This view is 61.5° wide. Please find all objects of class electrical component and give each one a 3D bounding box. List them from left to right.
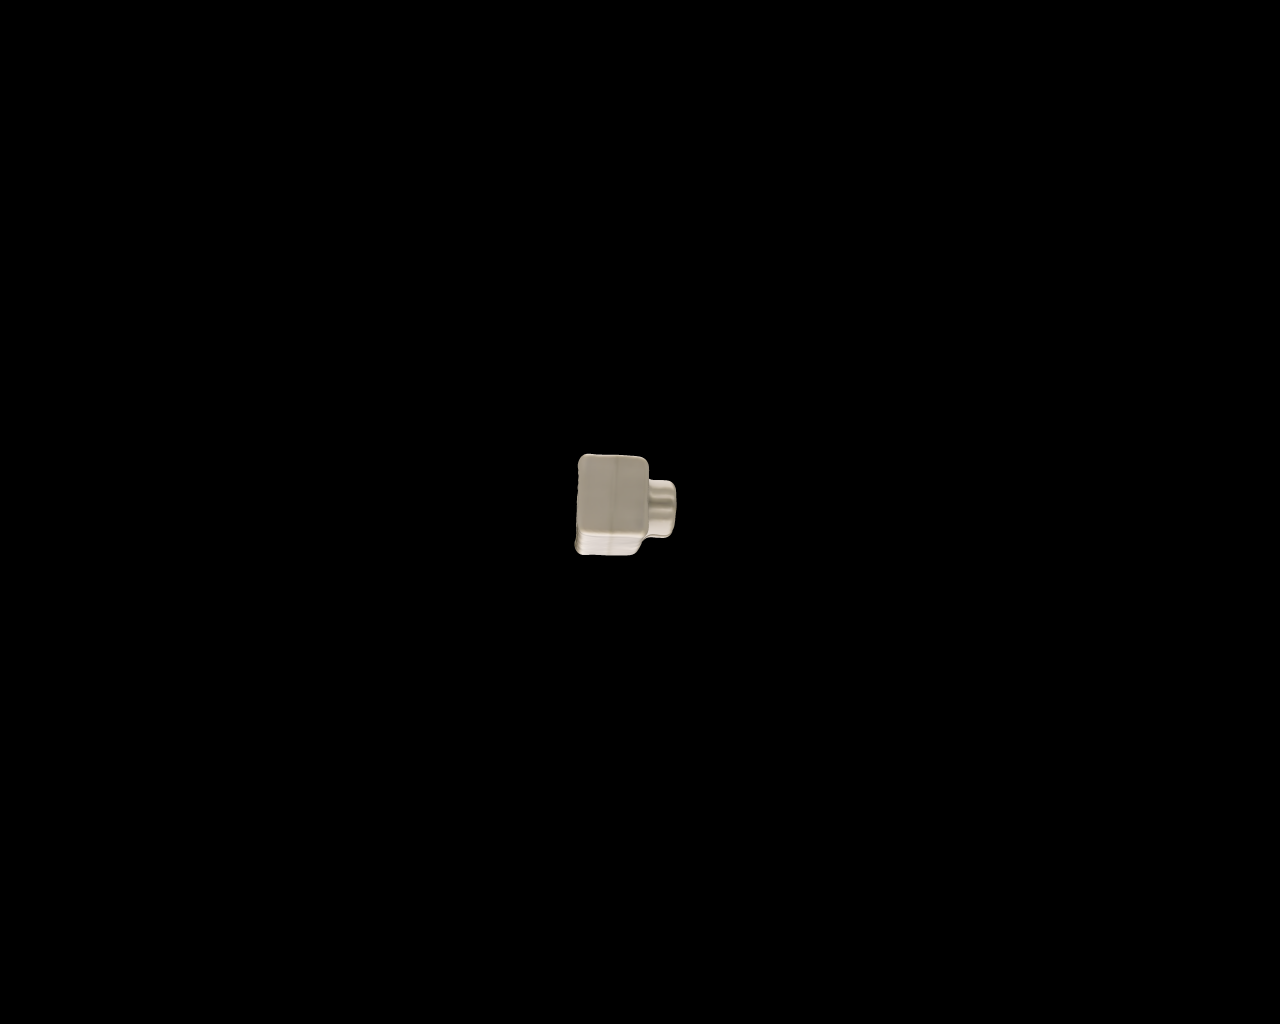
[{"bbox_3d":[0.001,-0.003,0.650,0.076,0.047,0.083,1,-11,-4],"label":"electrical component"}]
